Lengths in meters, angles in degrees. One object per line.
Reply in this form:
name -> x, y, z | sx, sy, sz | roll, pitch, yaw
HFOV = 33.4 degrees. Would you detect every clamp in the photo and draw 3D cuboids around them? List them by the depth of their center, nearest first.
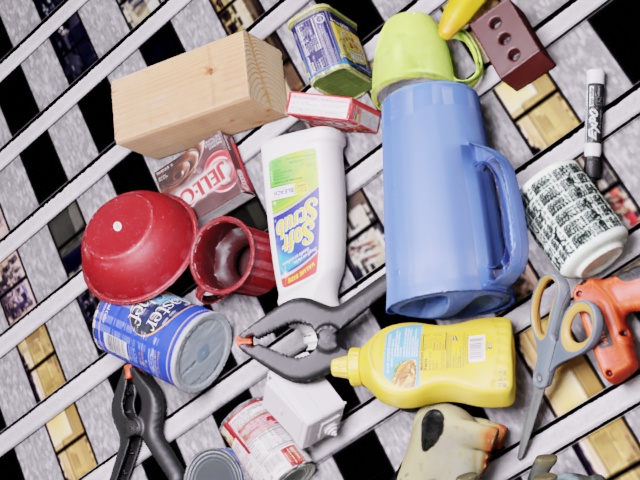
clamp -> 0.014, 0.100, 1.181 | 0.210, 0.036, 0.164 | 5, 78, 1
clamp -> -0.233, 0.245, 1.345 | 0.120, 0.039, 0.171 | -24, 66, 19

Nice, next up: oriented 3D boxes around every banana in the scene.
banana -> 0.197, -0.298, 1.168 | 0.198, 0.069, 0.037 | -43, 104, 9

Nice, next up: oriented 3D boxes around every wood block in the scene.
wood block -> -0.153, -0.178, 1.342 | 0.206, 0.090, 0.091 | -15, 73, 28

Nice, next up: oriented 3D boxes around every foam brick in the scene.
foam brick -> 0.208, -0.211, 1.154 | 0.053, 0.051, 0.078 | -35, 66, 21

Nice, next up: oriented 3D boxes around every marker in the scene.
marker -> 0.285, -0.118, 1.111 | 0.020, 0.020, 0.121 | 0, 81, 31

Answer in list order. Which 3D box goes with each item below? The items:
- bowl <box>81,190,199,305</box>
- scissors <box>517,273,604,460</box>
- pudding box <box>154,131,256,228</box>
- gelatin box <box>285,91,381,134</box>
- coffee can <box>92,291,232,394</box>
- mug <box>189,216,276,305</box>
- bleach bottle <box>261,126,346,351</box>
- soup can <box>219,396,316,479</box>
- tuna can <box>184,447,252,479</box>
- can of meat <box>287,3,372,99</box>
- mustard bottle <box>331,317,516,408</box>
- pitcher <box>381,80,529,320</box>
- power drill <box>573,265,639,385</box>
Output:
bowl -> -0.231, -0.004, 1.298 | 0.162, 0.055, 0.162 | -12, 55, 17
scissors -> 0.235, 0.134, 1.056 | 0.096, 0.016, 0.202 | 13, 103, 55
pudding box -> -0.146, -0.071, 1.348 | 0.114, 0.039, 0.090 | -31, 68, 23
gelatin box -> 0.015, -0.148, 1.245 | 0.089, 0.073, 0.030 | 10, 87, 31
coffee can -> -0.193, 0.115, 1.306 | 0.140, 0.102, 0.103 | 20, 92, 32
mug -> -0.103, 0.033, 1.279 | 0.093, 0.081, 0.117 | 45, 105, 28
bleach bottle -> -0.008, 0.002, 1.241 | 0.103, 0.068, 0.251 | -12, 78, 26
soup can -> -0.060, 0.239, 1.225 | 0.068, 0.068, 0.102 | -48, 62, 15
tuna can -> -0.119, 0.290, 1.271 | 0.086, 0.033, 0.086 | -6, 79, 30
can of meat -> 0.016, -0.215, 1.242 | 0.058, 0.102, 0.084 | -26, 71, 23
mustard bottle -> 0.106, 0.130, 1.115 | 0.192, 0.058, 0.096 | -4, 49, 13
pitcher -> 0.134, -0.043, 1.123 | 0.149, 0.145, 0.243 | -6, 74, 8
power drill -> 0.352, 0.072, 1.018 | 0.188, 0.057, 0.184 | -26, 66, 22
